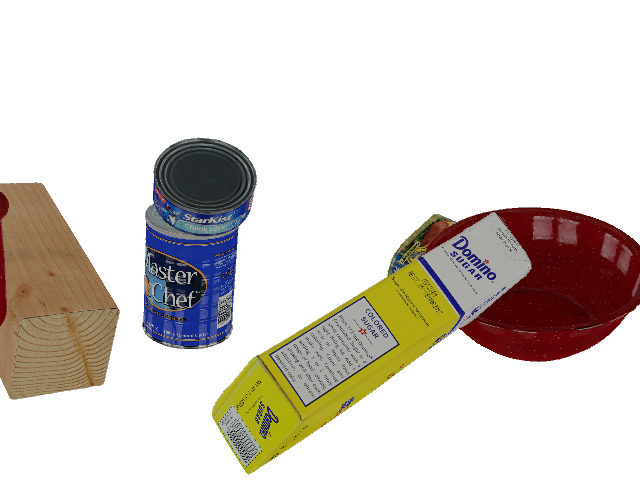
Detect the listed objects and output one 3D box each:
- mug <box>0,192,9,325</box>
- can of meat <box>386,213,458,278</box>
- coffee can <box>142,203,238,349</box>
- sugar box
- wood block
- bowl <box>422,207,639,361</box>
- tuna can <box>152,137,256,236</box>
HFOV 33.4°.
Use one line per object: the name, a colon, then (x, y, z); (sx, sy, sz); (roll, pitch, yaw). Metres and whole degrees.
mug: (-0.249, 0.019, 0.659); (0.117, 0.081, 0.093); (-18, 33, -39)
can of meat: (0.126, 0.026, 1.048); (0.084, 0.057, 0.101); (26, 45, 27)
coffee can: (-0.144, 0.035, 1.186); (0.103, 0.140, 0.103); (5, 24, -2)
sugar box: (0.030, 0.055, 0.582); (0.175, 0.048, 0.093); (-27, -14, -31)
wood block: (-0.270, 0.039, 0.985); (0.090, 0.091, 0.206); (-5, 37, -34)
bowl: (0.154, 0.038, 0.773); (0.162, 0.055, 0.162); (-3, 32, 2)
tuna can: (-0.098, -0.045, 0.899); (0.086, 0.086, 0.034); (0, -40, -12)
